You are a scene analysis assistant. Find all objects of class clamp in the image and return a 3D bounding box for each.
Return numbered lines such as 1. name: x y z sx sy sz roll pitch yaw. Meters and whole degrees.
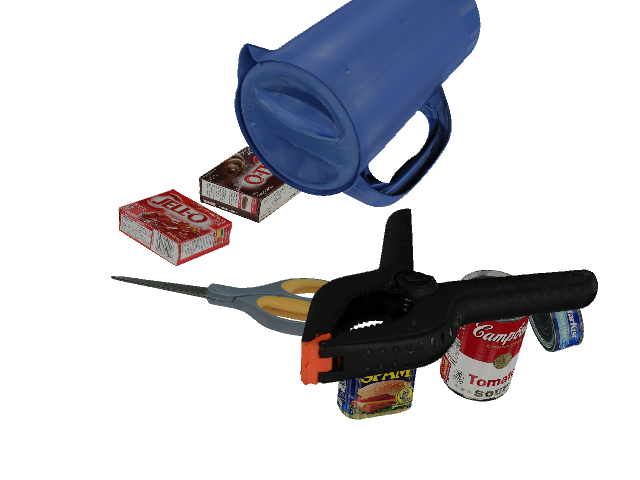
1. clamp: 0.054 0.034 0.688 0.209 0.036 0.165 -21 33 -38

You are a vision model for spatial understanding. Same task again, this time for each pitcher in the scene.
1. pitcher: 0.051 -0.149 0.972 0.145 0.149 0.242 16 44 34

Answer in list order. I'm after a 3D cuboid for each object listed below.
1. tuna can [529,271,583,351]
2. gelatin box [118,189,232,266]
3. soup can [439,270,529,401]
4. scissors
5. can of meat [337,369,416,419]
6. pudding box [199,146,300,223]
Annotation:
1. tuna can: 0.260 0.080 1.193 0.033 0.086 0.086 -16 2 -8
2. gelatin box: -0.145 -0.015 1.058 0.089 0.030 0.073 29 34 31
3. soup can: 0.148 0.087 0.965 0.068 0.102 0.068 5 37 -4
4. scissors: -0.066 0.040 0.884 0.202 0.016 0.096 15 24 28
5. can of meat: 0.073 0.176 1.366 0.102 0.084 0.057 -5 26 -21
6. pudding box: -0.083 -0.071 1.318 0.090 0.039 0.113 19 36 23
